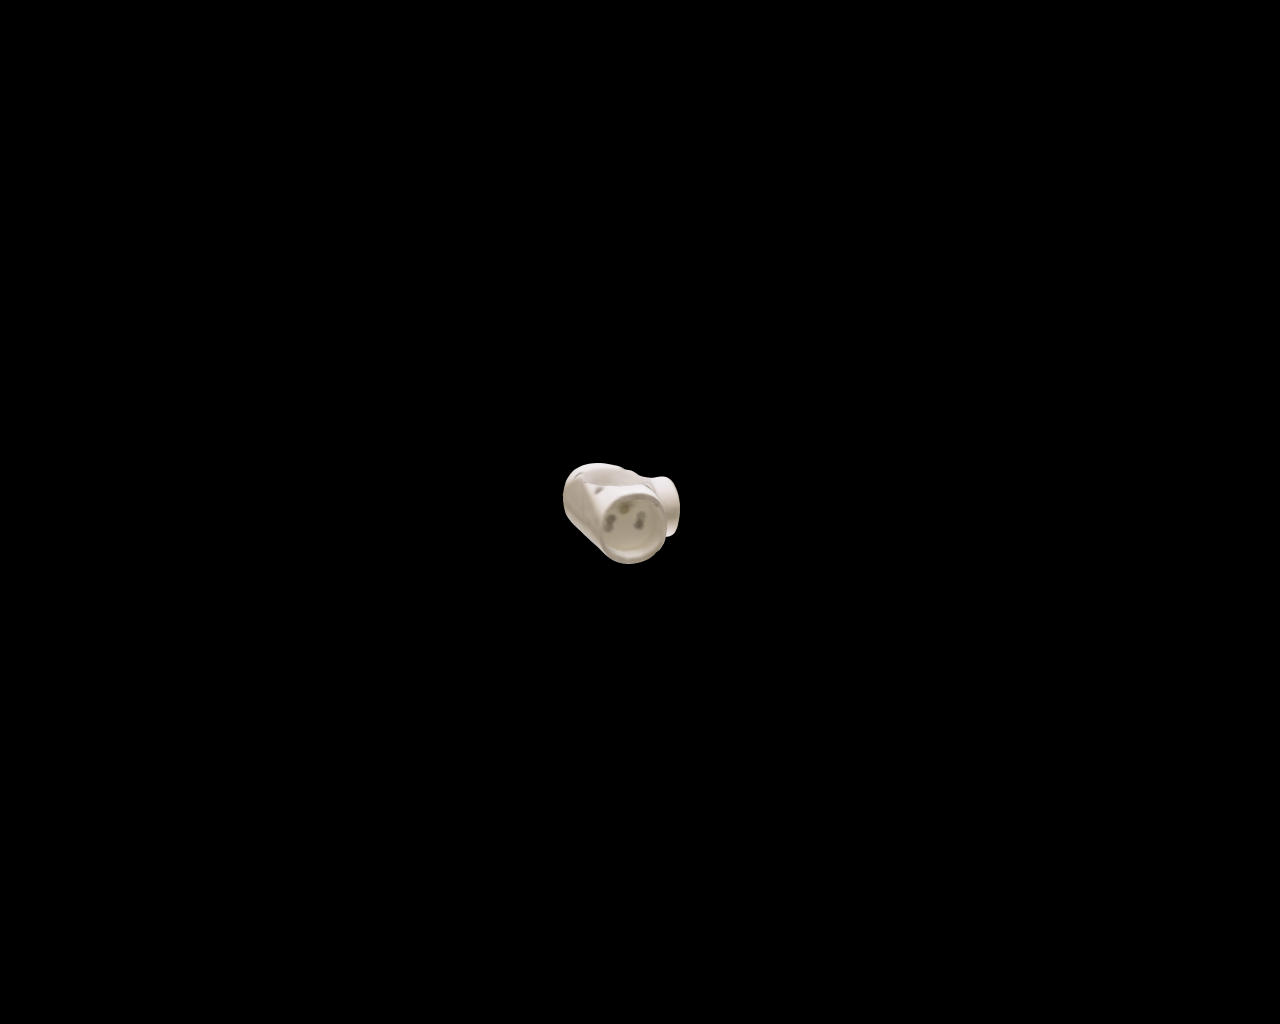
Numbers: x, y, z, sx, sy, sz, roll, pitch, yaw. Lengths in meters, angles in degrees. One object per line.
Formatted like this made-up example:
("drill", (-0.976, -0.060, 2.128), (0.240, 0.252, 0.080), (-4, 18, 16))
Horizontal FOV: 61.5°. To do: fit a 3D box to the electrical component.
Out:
("electrical component", (0.001, -0.003, 0.650), (0.079, 0.044, 0.077), (-6, 17, -19))
